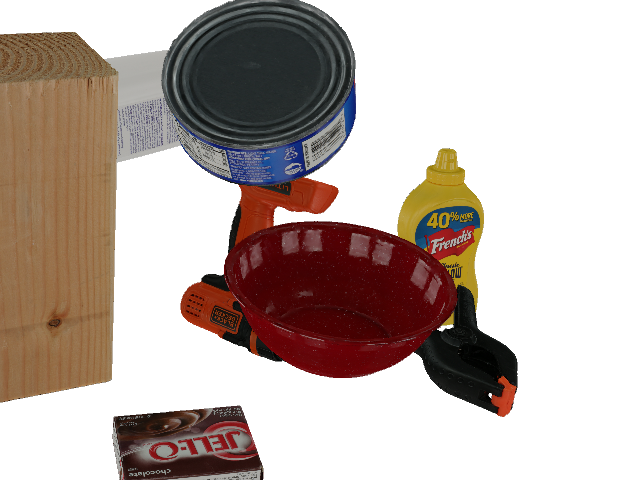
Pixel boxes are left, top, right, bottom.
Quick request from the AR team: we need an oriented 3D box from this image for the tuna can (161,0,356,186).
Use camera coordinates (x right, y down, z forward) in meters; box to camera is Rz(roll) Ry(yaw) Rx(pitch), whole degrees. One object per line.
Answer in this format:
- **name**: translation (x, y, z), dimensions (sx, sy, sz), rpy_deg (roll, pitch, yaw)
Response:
- **tuna can**: translation (-0.026, -0.067, 0.481), dimensions (0.086, 0.086, 0.034), rpy_deg (0, -31, 5)

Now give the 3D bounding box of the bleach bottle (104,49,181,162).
- **bleach bottle**: translation (-0.116, -0.124, 0.941), dimensions (0.250, 0.068, 0.103), rpy_deg (-13, -31, -15)

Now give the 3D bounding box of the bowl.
- **bowl**: translation (0.012, 0.047, 0.744), dimensions (0.162, 0.055, 0.162), rpy_deg (5, 28, -3)

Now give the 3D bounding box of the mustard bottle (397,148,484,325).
- **mustard bottle**: translation (0.129, -0.005, 1.153), dimensions (0.096, 0.192, 0.058), rpy_deg (-4, 19, -21)

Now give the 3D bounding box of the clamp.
- **clamp**: translation (0.122, 0.089, 0.929), dimensions (0.120, 0.039, 0.172), rpy_deg (-19, 39, -29)

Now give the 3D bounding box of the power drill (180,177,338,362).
- **power drill**: translation (-0.045, 0.025, 1.083), dimensions (0.185, 0.188, 0.057), rpy_deg (19, 2, 28)

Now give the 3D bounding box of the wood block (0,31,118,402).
- **wood block**: translation (-0.181, -0.014, 0.654), dimensions (0.090, 0.206, 0.090), rpy_deg (-8, 30, -28)

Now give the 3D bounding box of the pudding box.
- **pudding box**: translation (-0.110, 0.178, 0.876), dimensions (0.113, 0.039, 0.090), rpy_deg (-5, 25, -15)
